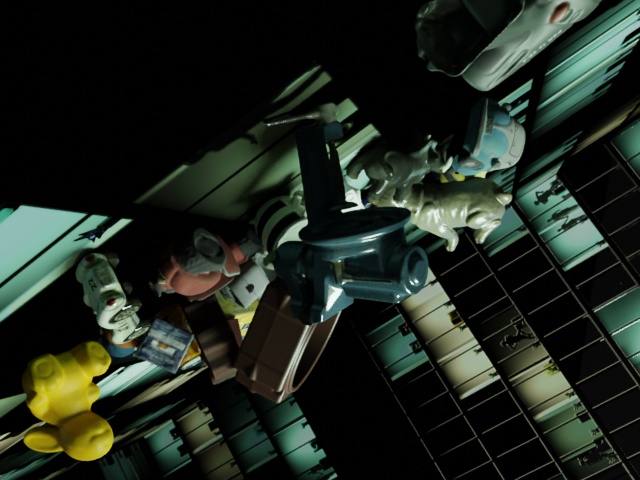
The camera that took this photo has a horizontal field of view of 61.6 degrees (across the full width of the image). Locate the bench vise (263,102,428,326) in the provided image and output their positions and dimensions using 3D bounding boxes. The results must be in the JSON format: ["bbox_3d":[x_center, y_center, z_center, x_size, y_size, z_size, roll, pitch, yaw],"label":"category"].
[{"bbox_3d":[0.011,-0.026,0.593,0.129,0.240,0.224,-20,-164,-33],"label":"bench vise"}]

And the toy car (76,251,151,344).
[{"bbox_3d":[-0.246,0.074,0.639,0.056,0.073,0.201,-27,167,-20],"label":"toy car"}]

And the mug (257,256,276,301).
[{"bbox_3d":[-0.102,0.076,0.941,0.081,0.109,0.107,-28,-178,-36],"label":"mug"}]

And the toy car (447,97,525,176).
[{"bbox_3d":[0.264,-0.148,0.843,0.103,0.109,0.161,13,171,4],"label":"toy car"}]

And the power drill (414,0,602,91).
[{"bbox_3d":[0.199,-0.233,0.514,0.207,0.086,0.232,-30,173,-42],"label":"power drill"}]

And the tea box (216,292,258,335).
[{"bbox_3d":[-0.173,0.142,1.055,0.098,0.068,0.169,-9,158,-22],"label":"tea box"}]

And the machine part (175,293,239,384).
[{"bbox_3d":[-0.176,0.137,0.845,0.056,0.179,0.179,-24,166,-17],"label":"machine part"}]

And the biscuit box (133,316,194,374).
[{"bbox_3d":[-0.231,0.157,0.804,0.059,0.063,0.202,-66,-171,-17],"label":"biscuit box"}]

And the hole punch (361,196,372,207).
[{"bbox_3d":[0.088,-0.041,1.005,0.142,0.092,0.116,-43,-167,34],"label":"hole punch"}]

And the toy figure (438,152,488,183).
[{"bbox_3d":[0.282,-0.156,0.990,0.082,0.089,0.180,-31,161,-21],"label":"toy figure"}]

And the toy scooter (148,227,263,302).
[{"bbox_3d":[-0.163,0.039,0.710,0.135,0.075,0.184,-35,172,21],"label":"toy scooter"}]

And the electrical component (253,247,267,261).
[{"bbox_3d":[-0.073,0.003,0.840,0.078,0.045,0.102,-32,168,8],"label":"electrical component"}]

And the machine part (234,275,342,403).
[{"bbox_3d":[-0.034,0.128,0.814,0.201,0.087,0.201,-66,165,9],"label":"machine part"}]

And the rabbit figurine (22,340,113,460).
[{"bbox_3d":[-0.391,0.267,0.830,0.162,0.173,0.122,-41,169,22],"label":"rabbit figurine"}]

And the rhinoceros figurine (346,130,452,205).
[{"bbox_3d":[0.125,-0.115,0.810,0.190,0.073,0.112,-14,149,-48],"label":"rhinoceros figurine"}]

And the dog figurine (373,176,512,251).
[{"bbox_3d":[0.201,-0.073,0.909,0.190,0.121,0.172,23,137,-30],"label":"dog figurine"}]

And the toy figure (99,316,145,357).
[{"bbox_3d":[-0.296,0.136,0.802,0.064,0.058,0.154,1,156,-25],"label":"toy figure"}]
